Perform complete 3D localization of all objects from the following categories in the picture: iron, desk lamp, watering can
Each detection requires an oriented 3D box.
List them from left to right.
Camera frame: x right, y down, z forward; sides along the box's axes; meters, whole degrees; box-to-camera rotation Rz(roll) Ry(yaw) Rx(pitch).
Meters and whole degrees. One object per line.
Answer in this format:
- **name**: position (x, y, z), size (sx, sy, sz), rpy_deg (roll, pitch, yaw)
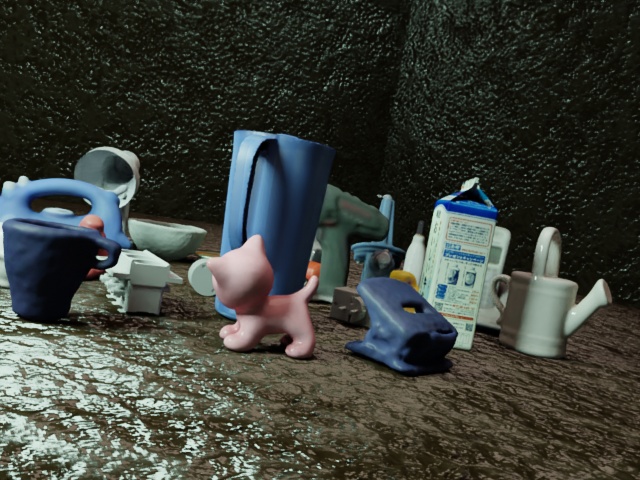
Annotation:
- **iron**: position (-0.459, -0.045, 0.988), size (0.259, 0.141, 0.118), rpy_deg (8, 3, -35)
- **desk lamp**: position (-0.432, -0.086, 1.197), size (0.118, 0.213, 0.203), rpy_deg (10, 3, -6)
- **watering can**: position (0.352, 0.078, 0.886), size (0.172, 0.194, 0.101), rpy_deg (11, 3, 16)

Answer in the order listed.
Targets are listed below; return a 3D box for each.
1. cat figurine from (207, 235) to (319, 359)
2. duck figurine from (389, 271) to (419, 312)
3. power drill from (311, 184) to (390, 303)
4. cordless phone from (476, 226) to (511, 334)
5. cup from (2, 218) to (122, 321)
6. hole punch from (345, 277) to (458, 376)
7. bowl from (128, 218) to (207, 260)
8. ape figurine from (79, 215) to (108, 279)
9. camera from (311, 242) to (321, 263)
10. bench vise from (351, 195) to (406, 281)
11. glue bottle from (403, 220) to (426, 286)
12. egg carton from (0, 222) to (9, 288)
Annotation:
- **cat figurine**: position (-0.060, 0.055, 0.600), size (0.128, 0.118, 0.067), rpy_deg (9, 3, -17)
- **duck figurine**: position (0.123, 0.090, 0.918), size (0.104, 0.086, 0.078), rpy_deg (11, 3, 28)
- **power drill**: position (0.009, 0.004, 1.016), size (0.230, 0.208, 0.075), rpy_deg (9, 3, -24)
- **cordless phone**: position (0.330, 0.074, 0.999), size (0.147, 0.185, 0.094), rpy_deg (11, 3, 22)
- **cup**: position (-0.257, 0.033, 0.568), size (0.117, 0.095, 0.092), rpy_deg (10, 3, 7)
- **hole punch**: position (0.099, 0.095, 0.649), size (0.100, 0.091, 0.109), rpy_deg (13, 3, 44)
- **bowl**: position (-0.329, 0.002, 1.220), size (0.167, 0.075, 0.167), rpy_deg (10, 2, 0)
- **ape figurine**: position (-0.337, 0.009, 0.831), size (0.078, 0.092, 0.075), rpy_deg (8, 3, -36)
- **camera**: position (-0.069, 0.029, 1.361), size (0.137, 0.101, 0.142), rpy_deg (9, 3, -24)
- **bench vise**: position (0.141, 0.013, 1.204), size (0.122, 0.220, 0.207), rpy_deg (9, 3, -17)
- **glue bottle**: position (0.176, 0.049, 1.070), size (0.037, 0.173, 0.078), rpy_deg (10, 3, 9)
- **egg carton**: position (-0.411, 0.013, 0.700), size (0.150, 0.069, 0.107), rpy_deg (10, 3, -8)
